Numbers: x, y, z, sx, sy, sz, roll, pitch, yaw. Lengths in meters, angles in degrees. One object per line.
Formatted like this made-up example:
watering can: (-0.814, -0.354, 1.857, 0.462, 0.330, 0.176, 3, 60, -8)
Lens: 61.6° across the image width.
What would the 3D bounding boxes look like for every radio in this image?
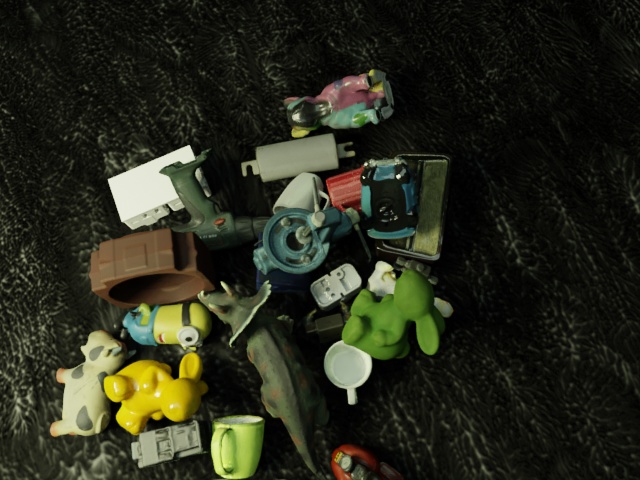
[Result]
radio: (0.187, -0.065, 1.083, 0.131, 0.073, 0.229, 9, 72, 8)

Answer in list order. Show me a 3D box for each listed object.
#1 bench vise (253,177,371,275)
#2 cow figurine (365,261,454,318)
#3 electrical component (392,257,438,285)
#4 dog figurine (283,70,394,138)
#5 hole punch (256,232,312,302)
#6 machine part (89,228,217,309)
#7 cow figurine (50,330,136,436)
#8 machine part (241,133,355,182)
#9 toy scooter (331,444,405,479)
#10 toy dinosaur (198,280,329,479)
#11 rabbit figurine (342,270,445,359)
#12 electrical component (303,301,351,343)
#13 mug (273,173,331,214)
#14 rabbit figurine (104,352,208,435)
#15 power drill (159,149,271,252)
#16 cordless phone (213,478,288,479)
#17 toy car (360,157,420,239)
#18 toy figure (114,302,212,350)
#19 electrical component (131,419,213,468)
bench vise: (-0.006, -0.013, 0.951, 0.224, 0.240, 0.129, -14, 78, -17)
cow figurine: (0.164, 0.120, 1.024, 0.167, 0.068, 0.098, 30, 82, 18)
electrical component: (0.189, 0.060, 1.042, 0.094, 0.063, 0.021, 23, 72, 2)
dog figurine: (0.032, -0.288, 1.162, 0.219, 0.191, 0.108, -7, 107, 27)
hole punch: (-0.072, 0.046, 1.063, 0.116, 0.092, 0.142, -1, 67, 1)
machine part: (-0.310, 0.057, 1.018, 0.201, 0.201, 0.087, -12, 66, 1)
cow figurine: (-0.425, 0.267, 1.017, 0.127, 0.085, 0.195, -6, 68, 9)
machine part: (-0.047, -0.175, 1.142, 0.243, 0.079, 0.079, -10, 70, 2)
toy scooter: (0.096, 0.408, 0.894, 0.184, 0.135, 0.075, 31, 78, 16)
toy dinosaur: (-0.069, 0.232, 0.941, 0.131, 0.192, 0.405, -31, 70, -4)
rabbit figurine: (0.141, 0.133, 0.927, 0.159, 0.170, 0.121, 38, 34, 4)
electrical component: (0.021, 0.157, 1.020, 0.102, 0.078, 0.045, -17, 58, 2)
mug: (-0.028, -0.085, 1.102, 0.110, 0.080, 0.107, 8, 60, 33)
rabbit figurine: (-0.273, 0.280, 0.967, 0.173, 0.162, 0.121, -1, 103, 41)
power drill: (-0.216, -0.076, 1.086, 0.232, 0.086, 0.207, -18, 113, 1)
cordless phone: (-0.135, 0.483, 0.917, 0.184, 0.088, 0.146, -6, 70, -1)
toy car: (0.127, -0.088, 1.003, 0.109, 0.161, 0.103, -5, 28, 13)
toy figure: (-0.301, 0.162, 1.045, 0.180, 0.082, 0.089, 3, 73, 9)
electrical component: (-0.259, 0.361, 0.952, 0.134, 0.114, 0.058, -13, 68, -2)
